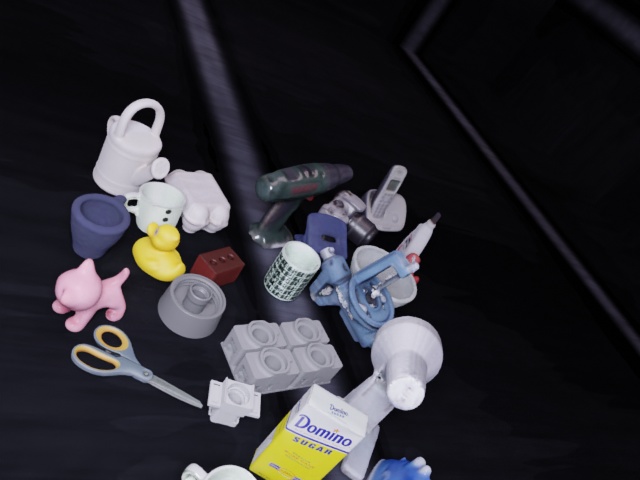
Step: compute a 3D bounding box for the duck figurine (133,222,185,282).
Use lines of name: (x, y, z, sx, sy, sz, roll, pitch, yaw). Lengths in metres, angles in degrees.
duck figurine: (-0.272, 0.014, 1.006, 0.104, 0.086, 0.078, 43, 33, 11)

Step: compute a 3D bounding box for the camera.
camera: (0.072, -0.044, 1.382, 0.136, 0.100, 0.143, 40, 33, 7)

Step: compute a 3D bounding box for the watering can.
watering can: (-0.346, -0.178, 1.083, 0.173, 0.194, 0.101, 37, 32, 2)

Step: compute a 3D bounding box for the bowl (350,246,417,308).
bowl: (0.129, 0.096, 1.281, 0.168, 0.074, 0.167, 24, 34, -17)

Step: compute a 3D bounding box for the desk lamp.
desk lamp: (0.107, 0.249, 0.936, 0.118, 0.213, 0.203, 35, 32, -1)

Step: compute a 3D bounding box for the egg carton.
egg carton: (-0.249, -0.080, 1.163, 0.108, 0.069, 0.150, -3, 49, -45)

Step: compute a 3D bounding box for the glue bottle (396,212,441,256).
glue bottle: (0.246, -0.005, 1.424, 0.037, 0.173, 0.078, 26, 34, -14)

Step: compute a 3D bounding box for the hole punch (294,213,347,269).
hole punch: (0.012, 0.005, 1.274, 0.109, 0.091, 0.101, 13, 39, -31)

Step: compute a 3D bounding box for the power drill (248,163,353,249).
power drill: (-0.055, -0.080, 1.211, 0.230, 0.208, 0.075, -7, 51, -47)

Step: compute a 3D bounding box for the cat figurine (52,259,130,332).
cat figurine: (-0.337, 0.074, 0.842, 0.067, 0.117, 0.128, 47, 34, 18)

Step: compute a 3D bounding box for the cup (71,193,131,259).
cup: (-0.368, -0.022, 0.955, 0.092, 0.095, 0.118, 32, 33, -6)

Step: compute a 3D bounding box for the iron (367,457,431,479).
iron: (0.130, 0.405, 0.826, 0.119, 0.141, 0.258, 24, 34, -17)

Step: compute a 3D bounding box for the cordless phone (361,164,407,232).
cordless phone: (0.192, -0.111, 1.499, 0.148, 0.185, 0.094, 3, 45, -40)

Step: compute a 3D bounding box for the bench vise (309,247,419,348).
bench vise: (0.082, 0.082, 1.119, 0.207, 0.219, 0.122, 38, 33, 3)

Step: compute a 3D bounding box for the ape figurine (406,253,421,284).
ape figurine: (0.207, 0.069, 1.370, 0.076, 0.092, 0.077, 2, 46, -41)
